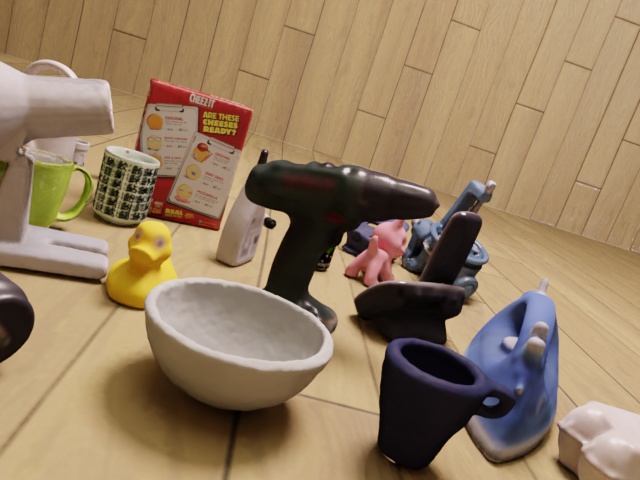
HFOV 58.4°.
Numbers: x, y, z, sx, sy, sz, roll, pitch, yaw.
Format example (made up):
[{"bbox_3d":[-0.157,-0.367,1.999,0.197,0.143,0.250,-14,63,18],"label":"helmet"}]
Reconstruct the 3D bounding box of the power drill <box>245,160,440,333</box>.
[{"bbox_3d":[0.006,0.003,0.703,0.229,0.208,0.076,21,14,10],"label":"power drill"}]

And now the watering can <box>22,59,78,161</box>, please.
[{"bbox_3d":[-0.422,-0.175,0.874,0.101,0.194,0.172,11,15,-25],"label":"watering can"}]

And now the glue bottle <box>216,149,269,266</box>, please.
[{"bbox_3d":[-0.102,-0.049,0.838,0.037,0.173,0.078,22,14,15],"label":"glue bottle"}]

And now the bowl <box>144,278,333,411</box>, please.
[{"bbox_3d":[-0.077,0.099,0.504,0.167,0.075,0.167,17,14,-4],"label":"bowl"}]

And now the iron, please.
[{"bbox_3d":[0.227,0.128,0.639,0.118,0.141,0.259,22,14,15],"label":"iron"}]

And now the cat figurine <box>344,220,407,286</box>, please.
[{"bbox_3d":[0.108,0.012,0.984,0.067,0.118,0.128,24,15,24],"label":"cat figurine"}]

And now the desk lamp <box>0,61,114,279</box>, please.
[{"bbox_3d":[-0.315,-0.084,0.618,0.204,0.213,0.117,12,15,-25],"label":"desk lamp"}]

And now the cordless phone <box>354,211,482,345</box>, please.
[{"bbox_3d":[0.139,0.040,0.776,0.148,0.185,0.093,7,18,-37],"label":"cordless phone"}]

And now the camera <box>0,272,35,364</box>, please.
[{"bbox_3d":[-0.293,0.034,0.428,0.136,0.101,0.144,25,16,26],"label":"camera"}]

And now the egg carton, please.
[{"bbox_3d":[0.310,0.217,0.552,0.150,0.069,0.107,17,14,-5],"label":"egg carton"}]

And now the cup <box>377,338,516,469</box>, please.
[{"bbox_3d":[0.099,0.149,0.494,0.118,0.095,0.091,18,14,-1],"label":"cup"}]

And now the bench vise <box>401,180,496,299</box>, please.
[{"bbox_3d":[0.237,-0.024,1.072,0.122,0.220,0.206,3,20,-46],"label":"bench vise"}]

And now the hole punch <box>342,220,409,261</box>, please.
[{"bbox_3d":[0.111,-0.009,1.123,0.108,0.091,0.101,23,15,19],"label":"hole punch"}]

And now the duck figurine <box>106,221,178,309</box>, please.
[{"bbox_3d":[-0.191,0.019,0.643,0.077,0.086,0.104,18,14,-1],"label":"duck figurine"}]
